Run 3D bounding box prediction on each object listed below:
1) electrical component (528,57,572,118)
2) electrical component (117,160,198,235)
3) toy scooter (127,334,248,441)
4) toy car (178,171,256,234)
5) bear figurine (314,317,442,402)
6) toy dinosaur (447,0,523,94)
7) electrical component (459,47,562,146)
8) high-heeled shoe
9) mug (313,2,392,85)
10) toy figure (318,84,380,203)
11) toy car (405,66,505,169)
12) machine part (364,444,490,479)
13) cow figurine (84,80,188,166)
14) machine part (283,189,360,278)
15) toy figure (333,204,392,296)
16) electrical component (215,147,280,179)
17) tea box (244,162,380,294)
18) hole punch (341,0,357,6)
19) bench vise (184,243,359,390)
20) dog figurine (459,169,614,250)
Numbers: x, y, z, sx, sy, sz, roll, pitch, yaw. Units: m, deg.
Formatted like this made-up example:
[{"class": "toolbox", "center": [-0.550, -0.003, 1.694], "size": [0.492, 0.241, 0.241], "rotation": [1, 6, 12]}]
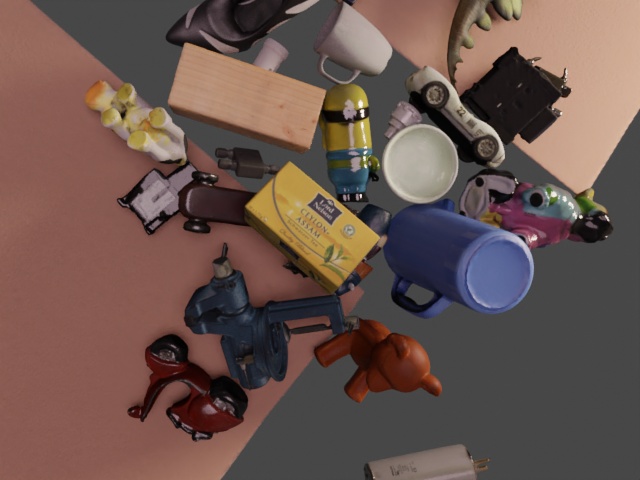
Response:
[{"class": "electrical component", "center": [0.369, -0.256, 0.894], "size": [0.102, 0.045, 0.078], "rotation": [18, 119, -7]}, {"class": "electrical component", "center": [-0.232, -0.071, 0.800], "size": [0.119, 0.048, 0.075], "rotation": [-44, 99, -5]}, {"class": "toy scooter", "center": [-0.208, 0.240, 0.808], "size": [0.184, 0.075, 0.135], "rotation": [42, 91, -9]}, {"class": "toy car", "center": [-0.113, -0.047, 0.807], "size": [0.202, 0.053, 0.089], "rotation": [6, 90, -30]}, {"class": "bear figurine", "center": [0.084, 0.187, 0.792], "size": [0.132, 0.196, 0.120], "rotation": [-41, 102, -4]}, {"class": "toy dinosaur", "center": [0.300, -0.461, 0.841], "size": [0.198, 0.105, 0.471], "rotation": [35, 92, -13]}, {"class": "electrical component", "center": [0.310, -0.221, 0.857], "size": [0.134, 0.058, 0.115], "rotation": [41, 113, -7]}, {"class": "high-heeled shoe", "center": [-0.101, -0.334, 0.758], "size": [0.249, 0.145, 0.086], "rotation": [-23, 96, -9]}, {"class": "mug", "center": [0.051, -0.287, 0.820], "size": [0.107, 0.081, 0.109], "rotation": [25, 84, -19]}, {"class": "toy figure", "center": [0.046, -0.145, 0.820], "size": [0.082, 0.089, 0.180], "rotation": [-5, 95, -15]}, {"class": "toy car", "center": [0.215, -0.190, 0.854], "size": [0.201, 0.073, 0.056], "rotation": [42, 87, -9]}, {"class": "machine part", "center": [0.162, 0.386, 0.876], "size": [0.243, 0.079, 0.079], "rotation": [-6, 94, -8]}, {"class": "cow figurine", "center": [-0.258, -0.168, 0.767], "size": [0.168, 0.098, 0.068], "rotation": [37, 88, 27]}, {"class": "machine part", "center": [-0.002, -0.002, 0.826], "size": [0.084, 0.039, 0.138], "rotation": [31, 105, -4]}, {"class": "toy figure", "center": [0.063, 0.019, 0.847], "size": [0.057, 0.064, 0.154], "rotation": [27, 88, -28]}, {"class": "electrical component", "center": [-0.109, -0.118, 0.811], "size": [0.094, 0.063, 0.021], "rotation": [4, 125, -20]}, {"class": "tea box", "center": [-0.014, -0.015, 0.757], "size": [0.170, 0.068, 0.098], "rotation": [39, 72, 4]}, {"class": "hole punch", "center": [0.043, -0.435, 0.813], "size": [0.142, 0.092, 0.116], "rotation": [34, 48, -7]}, {"class": "bench vise", "center": [-0.066, 0.115, 0.792], "size": [0.241, 0.129, 0.223], "rotation": [-8, 102, 8]}, {"class": "dog figurine", "center": [0.359, -0.048, 0.875], "size": [0.219, 0.192, 0.108], "rotation": [-4, 114, -38]}]
